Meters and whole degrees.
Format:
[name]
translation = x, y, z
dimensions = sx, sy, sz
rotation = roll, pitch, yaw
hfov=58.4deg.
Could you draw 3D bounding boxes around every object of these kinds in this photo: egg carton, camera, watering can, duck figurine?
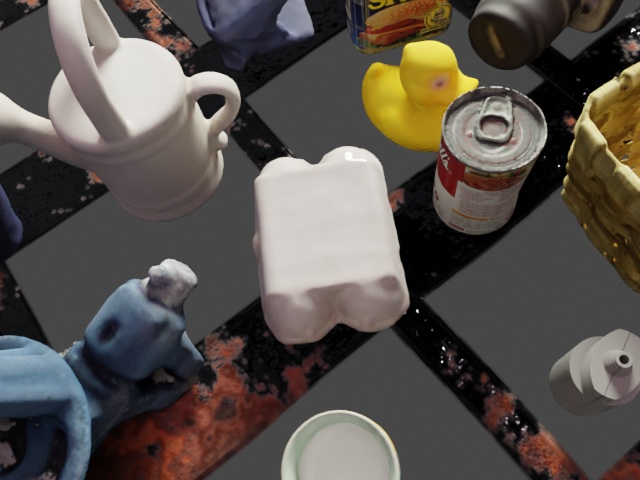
[egg carton]
translation = 0.004, 0.002, 0.428
dimensions = 0.107, 0.069, 0.150
rotation = -10, 65, 2
[camera]
translation = 0.179, -0.226, 0.493
dimensions = 0.143, 0.101, 0.137
rotation = 38, 75, 20
[watering can]
translation = -0.151, -0.095, 0.419
dimensions = 0.173, 0.194, 0.100
rotation = -32, 66, -8
[duck figurine]
translation = 0.082, -0.126, 0.467
dimensions = 0.104, 0.086, 0.077
rotation = 28, 72, 17

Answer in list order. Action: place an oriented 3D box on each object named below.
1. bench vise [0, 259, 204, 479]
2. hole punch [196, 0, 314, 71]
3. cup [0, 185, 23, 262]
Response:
[bench vise]
translation = -0.172, 0.079, 0.330
dimensions = 0.121, 0.220, 0.207
rotation = 20, 70, 15
[hole punch]
translation = -0.066, -0.230, 0.527
dimensions = 0.101, 0.091, 0.108
rotation = -19, 65, -2
[cup]
translation = -0.291, -0.007, 0.450
dimensions = 0.091, 0.095, 0.118
rotation = 30, 72, 18
